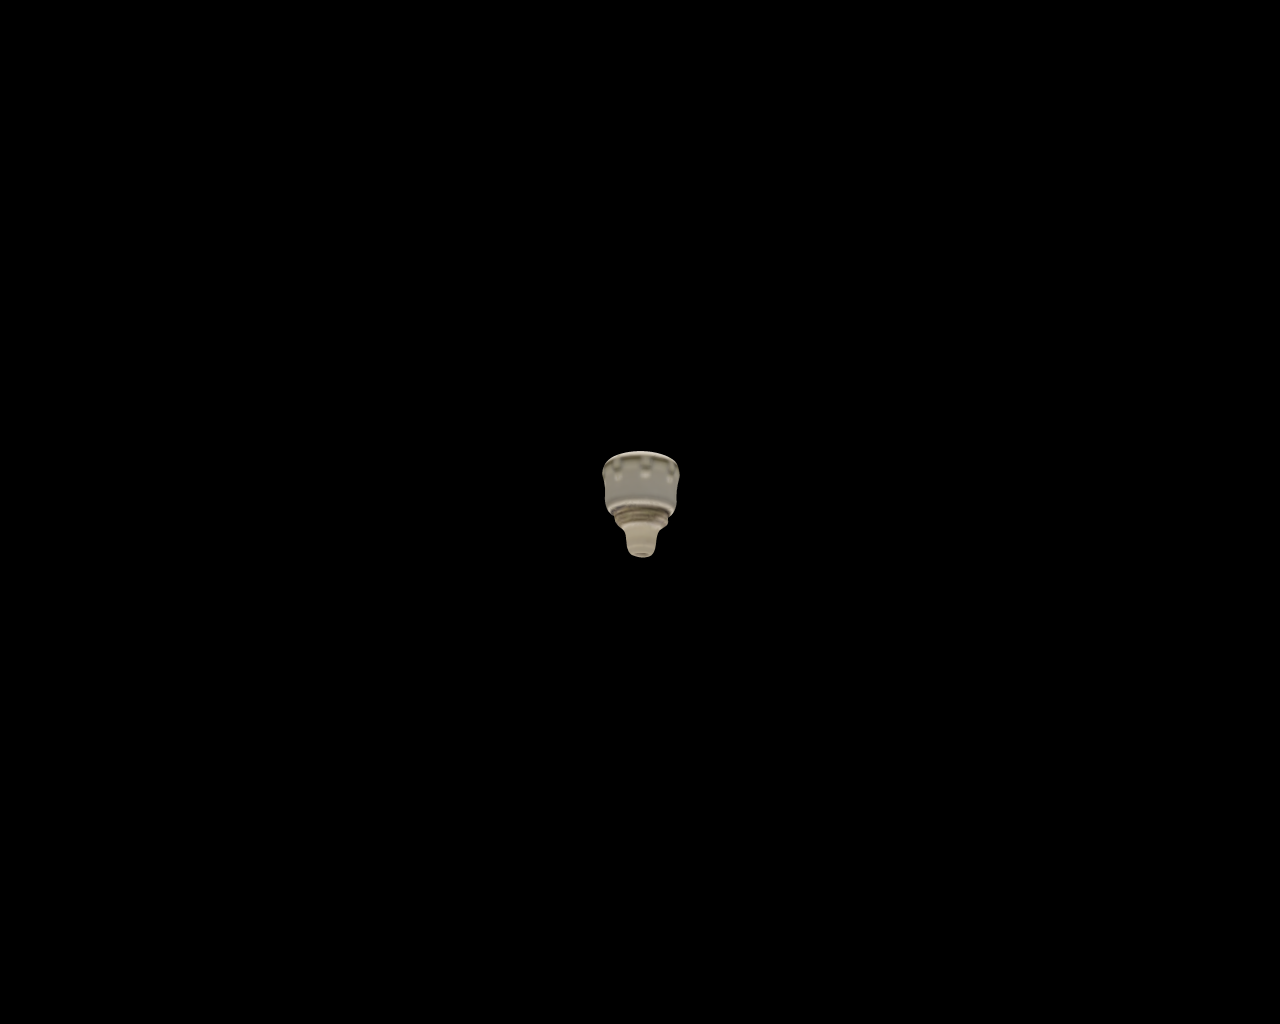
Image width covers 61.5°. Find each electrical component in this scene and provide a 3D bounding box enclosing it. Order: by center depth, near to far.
[{"bbox_3d":[0.001,-0.003,0.650,0.048,0.062,0.048,0,-17,0],"label":"electrical component"}]
